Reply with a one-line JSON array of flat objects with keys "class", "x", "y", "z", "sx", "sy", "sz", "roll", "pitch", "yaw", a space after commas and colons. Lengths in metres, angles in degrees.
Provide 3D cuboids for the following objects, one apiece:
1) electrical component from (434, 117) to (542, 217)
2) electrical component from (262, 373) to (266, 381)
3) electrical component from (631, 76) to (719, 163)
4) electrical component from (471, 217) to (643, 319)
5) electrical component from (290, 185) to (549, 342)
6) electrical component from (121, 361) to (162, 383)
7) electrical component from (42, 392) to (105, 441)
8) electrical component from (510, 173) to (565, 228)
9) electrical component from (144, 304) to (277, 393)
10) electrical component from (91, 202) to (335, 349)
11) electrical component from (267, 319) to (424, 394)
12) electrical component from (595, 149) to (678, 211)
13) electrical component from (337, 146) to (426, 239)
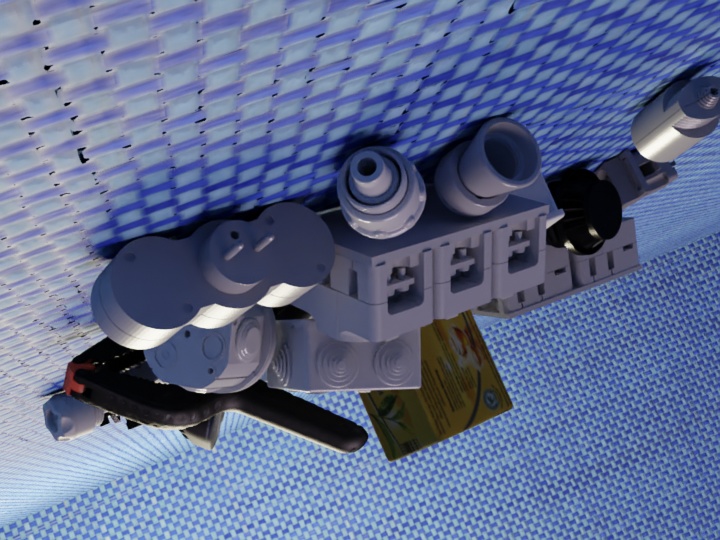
[{"class": "electrical component", "x": 0.076, "y": -0.060, "z": 0.647, "sx": 0.045, "sy": 0.045, "sz": 0.055, "roll": -18, "pitch": 171, "yaw": -31}, {"class": "electrical component", "x": -0.089, "y": 0.082, "z": 1.084, "sx": 0.045, "sy": 0.055, "sz": 0.045, "roll": -22, "pitch": 172, "yaw": -3}, {"class": "electrical component", "x": 0.227, "y": -0.109, "z": 0.751, "sx": 0.043, "sy": 0.043, "sz": 0.081, "roll": -21, "pitch": 171, "yaw": -16}, {"class": "electrical component", "x": 0.166, "y": -0.011, "z": 1.027, "sx": 0.186, "sy": 0.060, "sz": 0.105, "roll": -17, "pitch": -167, "yaw": -36}, {"class": "electrical component", "x": 0.038, "y": -0.007, "z": 0.692, "sx": 0.150, "sy": 0.061, "sz": 0.089, "roll": -17, "pitch": -155, "yaw": -36}, {"class": "electrical component", "x": -0.158, "y": 0.068, "z": 0.845, "sx": 0.043, "sy": 0.043, "sz": 0.081, "roll": -24, "pitch": 172, "yaw": 5}, {"class": "electrical component", "x": -0.250, "y": 0.127, "z": 0.971, "sx": 0.062, "sy": 0.043, "sz": 0.043, "roll": -17, "pitch": 170, "yaw": -40}, {"class": "electrical component", "x": 0.095, "y": -0.038, "z": 0.828, "sx": 0.100, "sy": 0.048, "sz": 0.099, "roll": -20, "pitch": 172, "yaw": -16}, {"class": "electrical component", "x": -0.100, "y": 0.042, "z": 0.712, "sx": 0.080, "sy": 0.080, "sz": 0.051, "roll": -26, "pitch": 166, "yaw": 23}, {"class": "electrical component", "x": -0.071, "y": -0.003, "z": 0.586, "sx": 0.138, "sy": 0.052, "sz": 0.074, "roll": -17, "pitch": 170, "yaw": -35}, {"class": "electrical component", "x": -0.012, "y": 0.058, "z": 0.738, "sx": 0.100, "sy": 0.048, "sz": 0.100, "roll": 1, "pitch": 176, "yaw": -23}, {"class": "electrical component", "x": 0.251, "y": -0.085, "z": 0.981, "sx": 0.064, "sy": 0.042, "sz": 0.081, "roll": -23, "pitch": 173, "yaw": -9}, {"class": "electrical component", "x": 0.009, "y": -0.045, "z": 0.568, "sx": 0.048, "sy": 0.048, "sz": 0.062, "roll": -24, "pitch": 165, "yaw": 4}]
